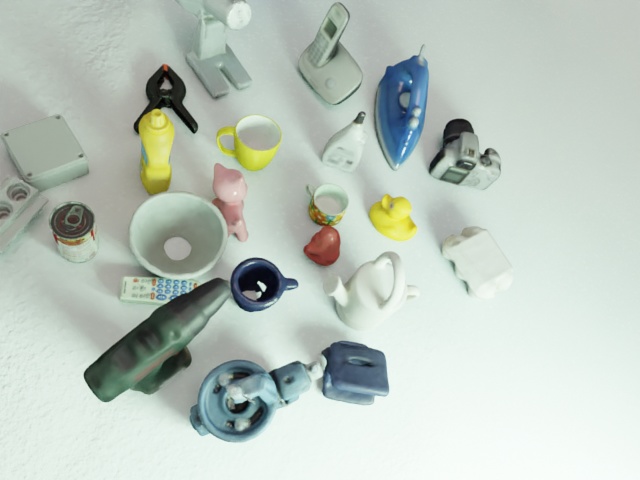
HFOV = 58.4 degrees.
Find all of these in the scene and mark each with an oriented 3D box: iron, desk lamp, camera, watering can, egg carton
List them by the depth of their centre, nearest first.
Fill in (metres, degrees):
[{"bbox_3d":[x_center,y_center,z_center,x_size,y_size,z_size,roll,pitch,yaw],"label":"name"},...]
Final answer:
[{"bbox_3d":[0.094,0.088,0.998,0.173,0.101,0.194,-18,-18,-23],"label":"watering can"},{"bbox_3d":[-0.207,-0.435,1.142,0.118,0.203,0.213,-30,-13,-26],"label":"desk lamp"},{"bbox_3d":[0.319,0.046,1.157,0.107,0.150,0.069,-25,-15,-25],"label":"egg carton"},{"bbox_3d":[0.194,-0.291,1.237,0.119,0.258,0.141,12,-27,-11],"label":"iron"},{"bbox_3d":[0.323,-0.198,1.256,0.143,0.137,0.100,13,-27,-11],"label":"camera"}]

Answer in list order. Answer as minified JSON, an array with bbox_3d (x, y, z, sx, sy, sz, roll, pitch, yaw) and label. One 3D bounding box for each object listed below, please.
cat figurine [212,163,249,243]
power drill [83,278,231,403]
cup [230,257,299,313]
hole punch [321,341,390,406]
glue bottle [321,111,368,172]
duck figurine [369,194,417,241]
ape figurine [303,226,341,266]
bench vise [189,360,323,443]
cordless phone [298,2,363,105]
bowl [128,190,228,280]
[{"bbox_3d":[-0.160,-0.073,1.041,0.067,0.127,0.117,-6,-23,-19],"label":"cat figurine"},{"bbox_3d":[-0.237,0.158,0.858,0.230,0.075,0.208,-38,-10,-28],"label":"power drill"},{"bbox_3d":[-0.102,0.088,0.996,0.118,0.091,0.095,0,-24,-17],"label":"cup"},{"bbox_3d":[0.061,0.224,0.984,0.109,0.101,0.091,12,-27,-11],"label":"hole punch"},{"bbox_3d":[0.059,-0.199,1.135,0.078,0.037,0.173,20,-28,-7],"label":"glue bottle"},{"bbox_3d":[0.156,-0.051,1.145,0.104,0.078,0.086,39,-29,4],"label":"duck figurine"},{"bbox_3d":[0.010,0.004,1.071,0.078,0.076,0.092,-17,-19,-23],"label":"ape figurine"},{"bbox_3d":[-0.094,0.216,0.867,0.208,0.121,0.219,-36,-11,-27],"label":"bench vise"},{"bbox_3d":[0.037,-0.393,1.212,0.094,0.147,0.185,-34,-12,-27],"label":"cordless phone"},{"bbox_3d":[-0.248,0.002,1.004,0.168,0.167,0.074,0,-24,-17],"label":"bowl"}]
